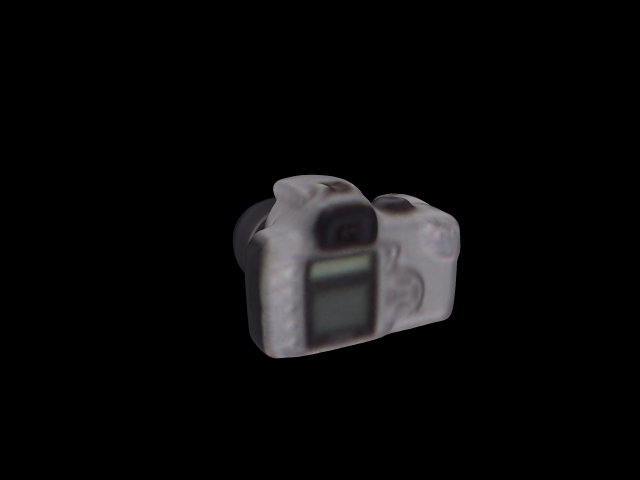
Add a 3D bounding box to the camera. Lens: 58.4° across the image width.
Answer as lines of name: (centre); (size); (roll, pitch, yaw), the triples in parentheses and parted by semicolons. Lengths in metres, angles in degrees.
camera: (0.004, 0.001, 0.400); (0.143, 0.101, 0.136); (-8, 18, -26)
